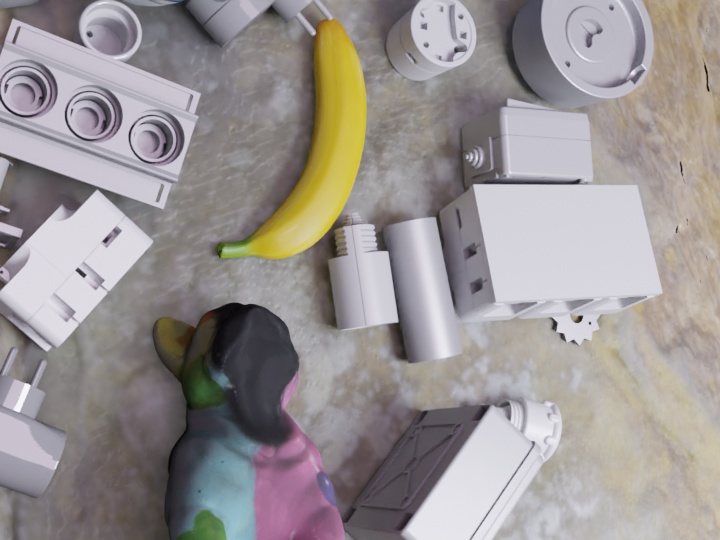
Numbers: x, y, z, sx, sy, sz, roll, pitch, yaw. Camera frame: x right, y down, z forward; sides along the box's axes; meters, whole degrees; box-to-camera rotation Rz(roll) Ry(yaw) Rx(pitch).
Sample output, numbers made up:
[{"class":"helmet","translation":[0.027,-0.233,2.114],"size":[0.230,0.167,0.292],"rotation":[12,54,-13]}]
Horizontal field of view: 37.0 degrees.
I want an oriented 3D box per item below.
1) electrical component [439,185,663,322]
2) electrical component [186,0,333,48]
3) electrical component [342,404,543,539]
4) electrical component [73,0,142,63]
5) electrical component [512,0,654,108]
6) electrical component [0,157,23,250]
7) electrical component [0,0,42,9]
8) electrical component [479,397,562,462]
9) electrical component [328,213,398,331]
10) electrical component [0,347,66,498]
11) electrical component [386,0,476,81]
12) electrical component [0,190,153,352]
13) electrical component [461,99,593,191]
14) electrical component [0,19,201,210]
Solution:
[{"class":"electrical component","translation":[0.142,-0.013,0.816],"size":[0.150,0.062,0.089],"rotation":[-2,74,-26]},{"class":"electrical component","translation":[-0.050,-0.200,0.761],"size":[0.073,0.052,0.138],"rotation":[49,67,-12]},{"class":"electrical component","translation":[0.054,0.149,0.729],"size":[0.056,0.109,0.108],"rotation":[44,67,-11]},{"class":"electrical component","translation":[-0.167,-0.149,0.701],"size":[0.040,0.046,0.040],"rotation":[4,81,-25]},{"class":"electrical component","translation":[0.173,-0.182,0.860],"size":[0.108,0.060,0.108],"rotation":[4,81,-25]},{"class":"electrical component","translation":[-0.244,-0.043,0.651],"size":[0.081,0.042,0.063],"rotation":[20,73,-22]},{"class":"electrical component","translation":[-0.227,-0.220,0.675],"size":[0.054,0.059,0.095],"rotation":[-15,89,-27]},{"class":"electrical component","translation":[0.115,0.115,0.800],"size":[0.062,0.048,0.048],"rotation":[17,76,-16]},{"class":"electrical component","translation":[0.000,0.000,0.761],"size":[0.043,0.043,0.081],"rotation":[-6,85,-26]},{"class":"electrical component","translation":[-0.214,0.086,0.646],"size":[0.077,0.043,0.079],"rotation":[26,72,-20]},{"class":"electrical component","translation":[0.052,-0.173,0.809],"size":[0.055,0.047,0.055],"rotation":[4,81,-25]},{"class":"electrical component","translation":[-0.183,-0.002,0.670],"size":[0.056,0.050,0.089],"rotation":[44,67,-14]},{"class":"electrical component","translation":[0.121,-0.093,0.822],"size":[0.096,0.062,0.061],"rotation":[0,82,-26]},{"class":"electrical component","translation":[-0.173,-0.095,0.678],"size":[0.121,0.063,0.078],"rotation":[19,83,-22]}]
